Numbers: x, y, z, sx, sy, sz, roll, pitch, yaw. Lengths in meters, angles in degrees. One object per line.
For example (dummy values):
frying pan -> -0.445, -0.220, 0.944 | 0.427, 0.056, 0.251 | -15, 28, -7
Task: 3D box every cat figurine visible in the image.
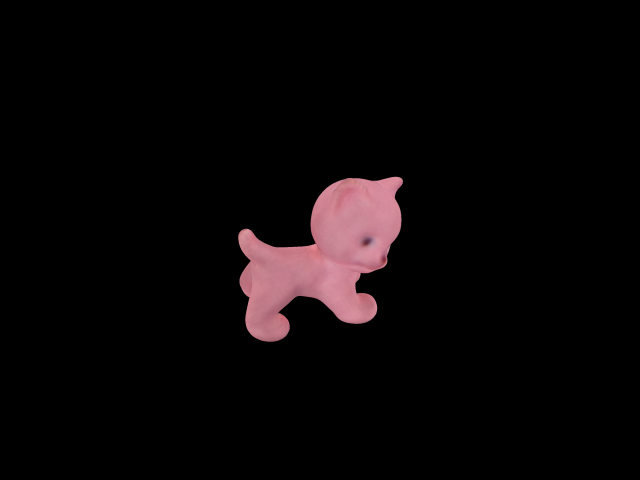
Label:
cat figurine -> 0.004, 0.001, 0.400 | 0.128, 0.118, 0.067 | -11, 43, -12
